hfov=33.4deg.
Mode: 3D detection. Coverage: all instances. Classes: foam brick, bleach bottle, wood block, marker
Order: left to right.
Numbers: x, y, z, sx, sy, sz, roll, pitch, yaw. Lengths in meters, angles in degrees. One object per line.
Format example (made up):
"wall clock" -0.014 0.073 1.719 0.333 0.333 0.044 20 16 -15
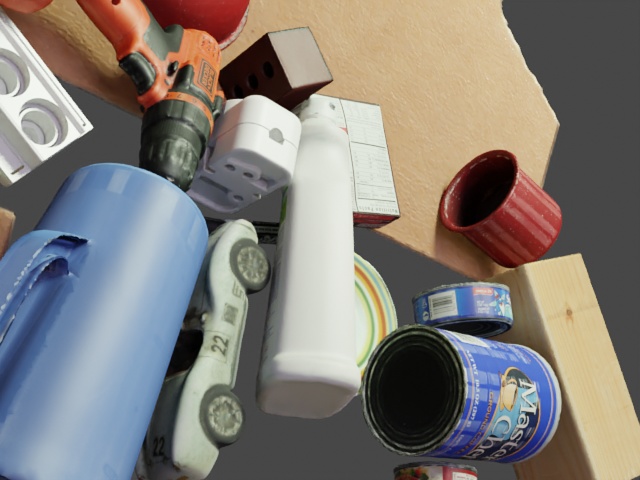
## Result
"marker" -0.052 -0.006 0.856 0.120 0.020 0.020 4 70 -40
"foam brick" -0.038 -0.135 0.882 0.051 0.078 0.053 -21 84 -43
"bleach bottle" -0.005 0.001 0.806 0.068 0.103 0.251 8 64 -10
"wood block" 0.215 0.127 0.981 0.090 0.090 0.206 -8 78 -42

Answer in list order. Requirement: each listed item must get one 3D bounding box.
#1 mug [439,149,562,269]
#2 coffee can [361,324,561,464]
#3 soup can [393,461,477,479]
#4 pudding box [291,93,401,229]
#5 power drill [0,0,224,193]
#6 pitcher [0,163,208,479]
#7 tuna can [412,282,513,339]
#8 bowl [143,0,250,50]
"mug" 0.172 -0.032 1.022 0.081 0.093 0.117 37 15 -29
"coffee can" 0.117 0.128 0.871 0.140 0.103 0.103 16 62 -46
"soup can" 0.092 0.233 0.843 0.068 0.069 0.102 19 61 -34
"pudding box" 0.019 -0.068 0.931 0.089 0.039 0.113 5 71 -40
"power drill" -0.145 -0.136 0.763 0.187 0.057 0.184 47 28 -32
"pitcher" -0.155 0.064 0.655 0.145 0.149 0.242 35 49 -21
"tuna can" 0.125 0.064 0.931 0.085 0.086 0.034 10 67 -38
"bowl" -0.110 -0.237 0.880 0.161 0.055 0.162 18 61 -35
